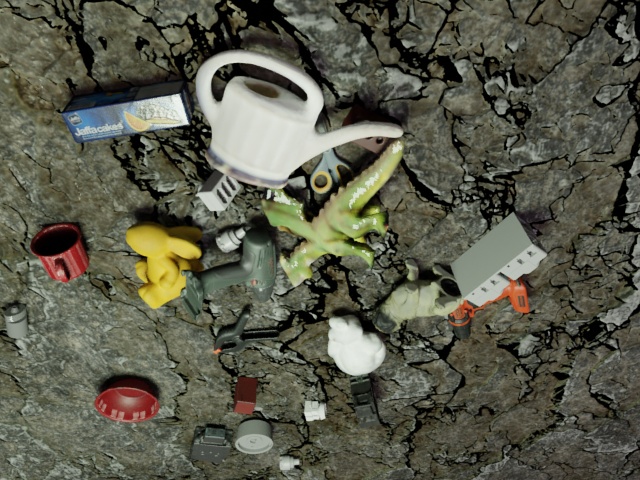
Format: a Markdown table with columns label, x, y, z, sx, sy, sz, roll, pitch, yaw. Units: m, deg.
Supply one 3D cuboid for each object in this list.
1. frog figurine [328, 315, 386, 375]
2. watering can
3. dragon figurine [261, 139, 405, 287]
| label | x | y | z | sx | sy | sz | roll | pitch | yaw |
| --- | --- | --- | --- | --- | --- | --- | --- | --- | --- |
| frog figurine | 0.083 | 0.250 | 1.240 | 0.137 | 0.125 | 0.156 | -2 | 144 | 21 |
| watering can | -0.055 | -0.180 | 0.875 | 0.347 | 0.106 | 0.220 | 23 | 124 | -6 |
| dragon figurine | 0.003 | -0.050 | 0.998 | 0.243 | 0.125 | 0.400 | 10 | 132 | -2 |
